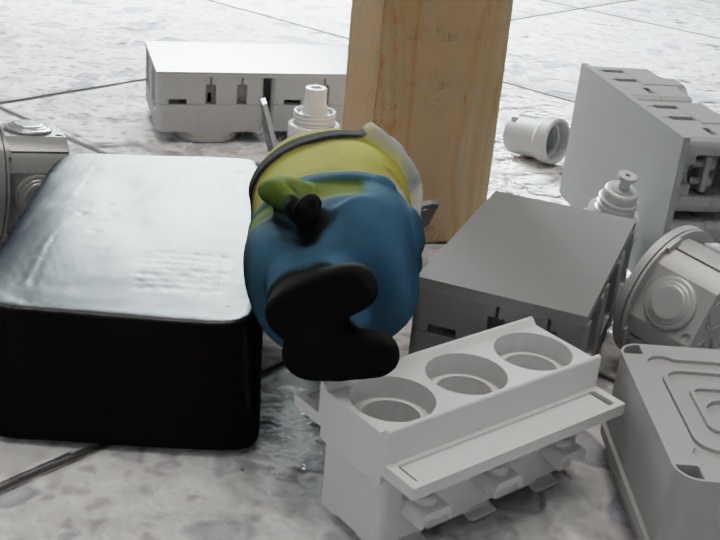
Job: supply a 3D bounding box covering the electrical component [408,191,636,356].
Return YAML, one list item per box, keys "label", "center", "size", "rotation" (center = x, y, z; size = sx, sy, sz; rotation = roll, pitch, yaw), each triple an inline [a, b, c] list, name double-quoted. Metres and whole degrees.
- label: "electrical component"
  center: [0.094, 0.014, 0.603]
  size: [0.089, 0.061, 0.150]
  rotation: [14, 26, 18]

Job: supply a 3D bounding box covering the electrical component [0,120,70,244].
- label: "electrical component"
  center: [-0.217, -0.056, 0.680]
  size: [0.051, 0.080, 0.080]
  rotation: [-3, 25, -30]

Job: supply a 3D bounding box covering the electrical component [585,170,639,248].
- label: "electrical component"
  center: [0.163, -0.030, 0.704]
  size: [0.040, 0.078, 0.040]
  rotation: [8, 38, -6]

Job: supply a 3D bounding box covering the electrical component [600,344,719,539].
- label: "electrical component"
  center: [0.154, 0.085, 0.465]
  size: [0.078, 0.057, 0.113]
  rotation: [4, 24, -2]

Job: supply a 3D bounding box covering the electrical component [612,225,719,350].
- label: "electrical component"
  center: [0.181, 0.020, 0.588]
  size: [0.080, 0.080, 0.051]
  rotation: [-15, 36, -37]

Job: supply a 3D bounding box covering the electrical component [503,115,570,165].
- label: "electrical component"
  center: [0.153, -0.115, 0.931]
  size: [0.046, 0.040, 0.040]
  rotation: [19, 27, 42]

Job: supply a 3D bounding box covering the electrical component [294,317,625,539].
- label: "electrical component"
  center: [0.043, 0.070, 0.469]
  size: [0.121, 0.063, 0.079]
  rotation: [-14, 30, -36]

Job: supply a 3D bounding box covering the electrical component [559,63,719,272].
- label: "electrical component"
  center: [0.208, -0.071, 0.763]
  size: [0.060, 0.105, 0.186]
  rotation: [1, 25, -10]

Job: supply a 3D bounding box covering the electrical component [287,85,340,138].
- label: "electrical component"
  center: [-0.037, -0.117, 0.869]
  size: [0.048, 0.062, 0.048]
  rotation: [4, 24, -2]

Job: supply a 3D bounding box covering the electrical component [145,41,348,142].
- label: "electrical component"
  center: [-0.091, -0.159, 0.953]
  size: [0.186, 0.060, 0.105]
  rotation: [-2, 25, -16]
